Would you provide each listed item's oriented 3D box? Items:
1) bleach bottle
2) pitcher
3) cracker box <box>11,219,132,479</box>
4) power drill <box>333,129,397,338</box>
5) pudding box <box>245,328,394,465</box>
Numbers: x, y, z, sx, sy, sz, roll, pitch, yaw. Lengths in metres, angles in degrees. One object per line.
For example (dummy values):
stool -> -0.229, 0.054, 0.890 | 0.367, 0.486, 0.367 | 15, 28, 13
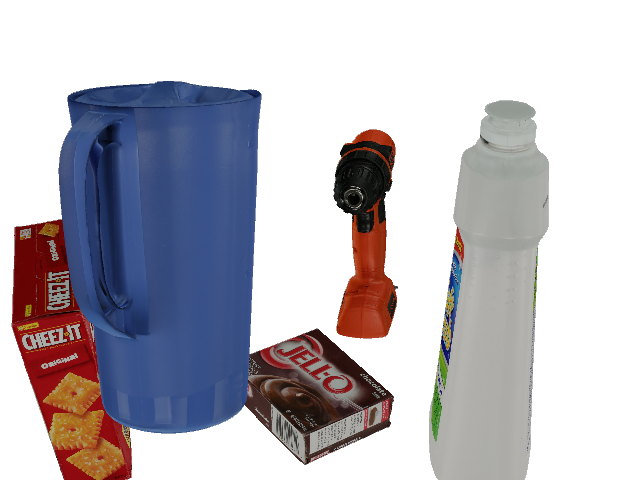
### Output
bleach bottle -> 0.107, 0.032, 0.662 | 0.068, 0.251, 0.102 | 3, 30, 6
pitcher -> -0.113, 0.011, 0.758 | 0.149, 0.243, 0.145 | -5, 15, -19
cracker box -> -0.241, 0.110, 1.041 | 0.072, 0.214, 0.164 | -12, 35, -8
power drill -> 0.045, -0.003, 1.044 | 0.057, 0.188, 0.184 | 4, 20, 10
pudding box -> -0.008, 0.127, 0.885 | 0.089, 0.039, 0.114 | -20, 40, -30
